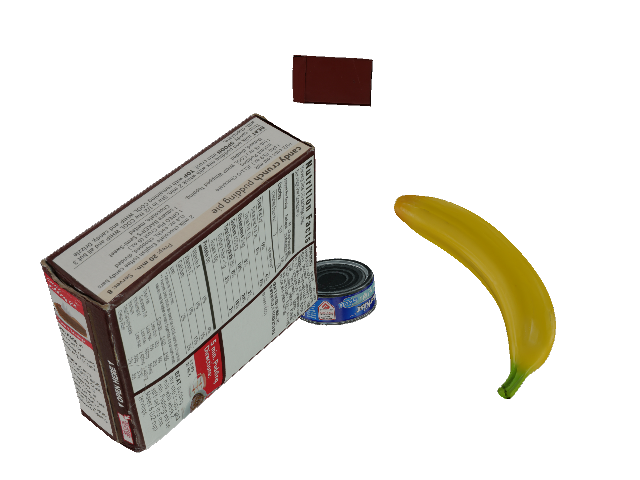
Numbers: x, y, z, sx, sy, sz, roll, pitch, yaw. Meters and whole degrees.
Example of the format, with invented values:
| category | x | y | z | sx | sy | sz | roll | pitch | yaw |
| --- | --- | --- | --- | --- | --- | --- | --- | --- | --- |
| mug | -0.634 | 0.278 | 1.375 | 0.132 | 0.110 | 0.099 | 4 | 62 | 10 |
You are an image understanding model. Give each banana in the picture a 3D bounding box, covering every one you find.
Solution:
| category | x | y | z | sx | sy | sz | roll | pitch | yaw |
| --- | --- | --- | --- | --- | --- | --- | --- | --- | --- |
| banana | 0.124 | 0.026 | 0.802 | 0.069 | 0.198 | 0.037 | -14 | -41 | -15 |

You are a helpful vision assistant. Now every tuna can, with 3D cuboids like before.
| category | x | y | z | sx | sy | sz | roll | pitch | yaw |
| --- | --- | --- | --- | --- | --- | --- | --- | --- | --- |
| tuna can | 0.013 | 0.050 | 1.076 | 0.086 | 0.034 | 0.086 | -4 | 24 | 2 |

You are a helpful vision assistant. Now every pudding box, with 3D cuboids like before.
| category | x | y | z | sx | sy | sz | roll | pitch | yaw |
| --- | --- | --- | --- | --- | --- | --- | --- | --- | --- |
| pudding box | -0.049 | 0.016 | 0.420 | 0.039 | 0.090 | 0.113 | 28 | 51 | 28 |

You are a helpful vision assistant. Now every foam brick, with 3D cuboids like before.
| category | x | y | z | sx | sy | sz | roll | pitch | yaw |
| --- | --- | --- | --- | --- | --- | --- | --- | --- | --- |
| foam brick | 0.013 | -0.174 | 1.164 | 0.078 | 0.051 | 0.053 | 0 | 11 | -16 |
